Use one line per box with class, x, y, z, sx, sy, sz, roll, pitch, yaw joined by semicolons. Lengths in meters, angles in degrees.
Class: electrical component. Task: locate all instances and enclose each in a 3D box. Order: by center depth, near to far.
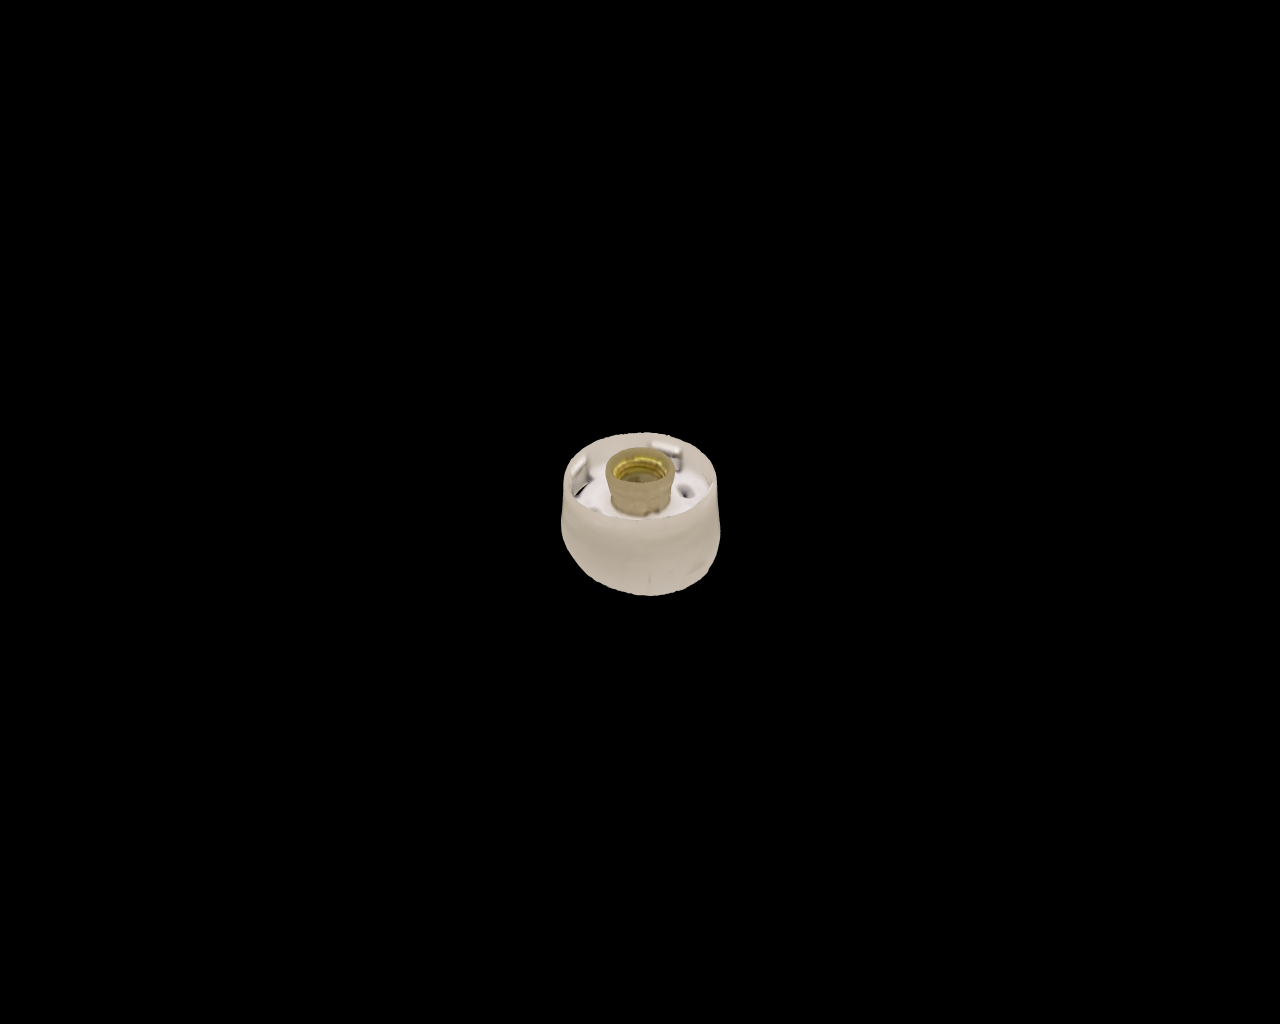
electrical component;0.001;-0.003;0.650;0.099;0.064;0.099;0;38;0
